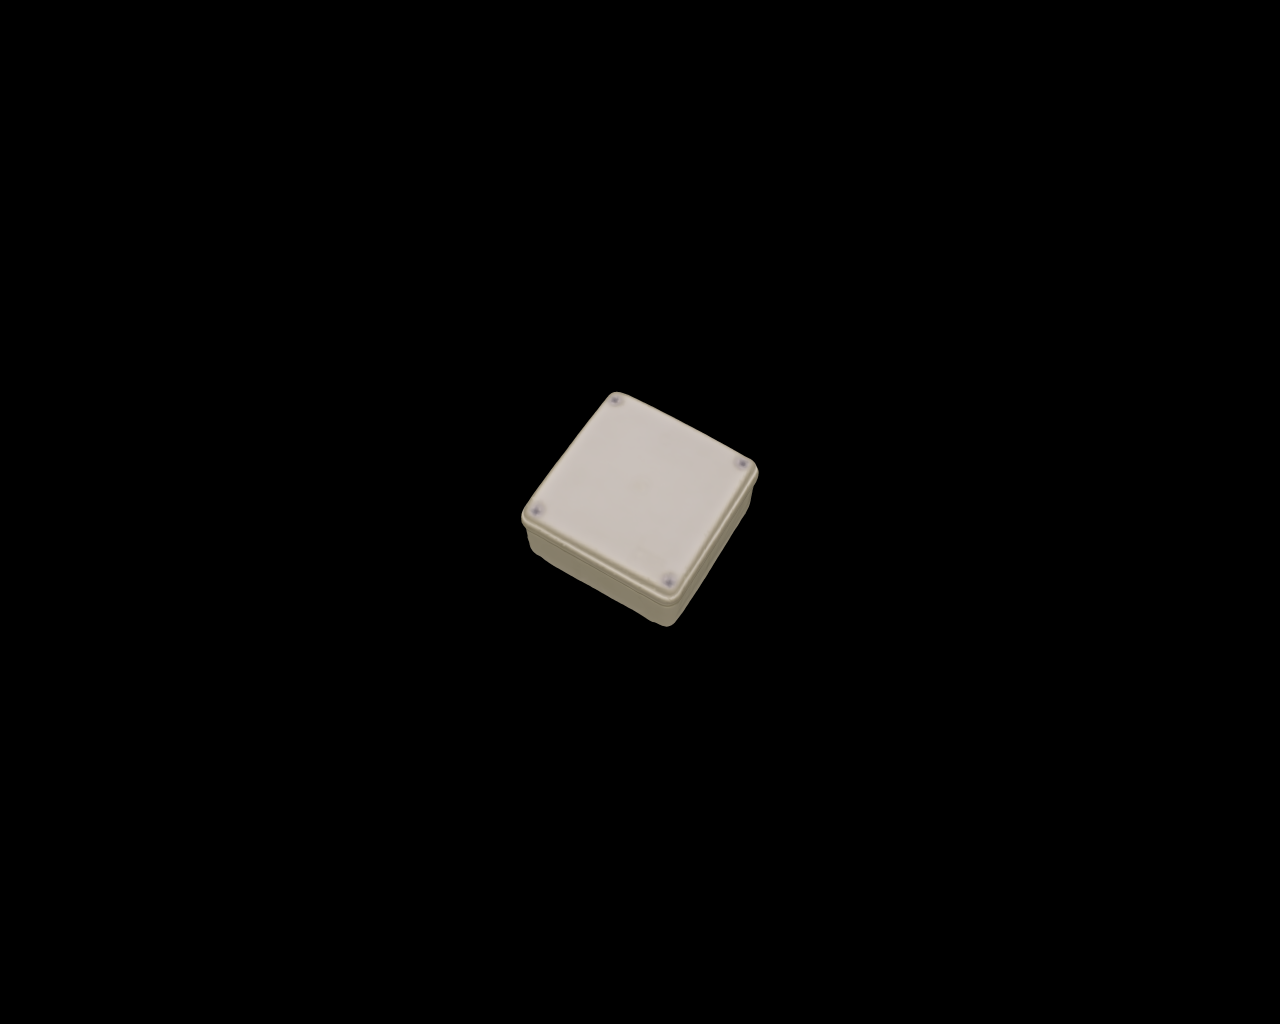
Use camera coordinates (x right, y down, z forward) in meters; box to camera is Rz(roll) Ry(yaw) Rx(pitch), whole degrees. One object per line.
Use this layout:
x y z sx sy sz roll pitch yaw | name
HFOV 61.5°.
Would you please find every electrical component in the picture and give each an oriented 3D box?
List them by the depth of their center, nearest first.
0.001 -0.003 0.650 0.109 0.109 0.056 29 -24 14 | electrical component
